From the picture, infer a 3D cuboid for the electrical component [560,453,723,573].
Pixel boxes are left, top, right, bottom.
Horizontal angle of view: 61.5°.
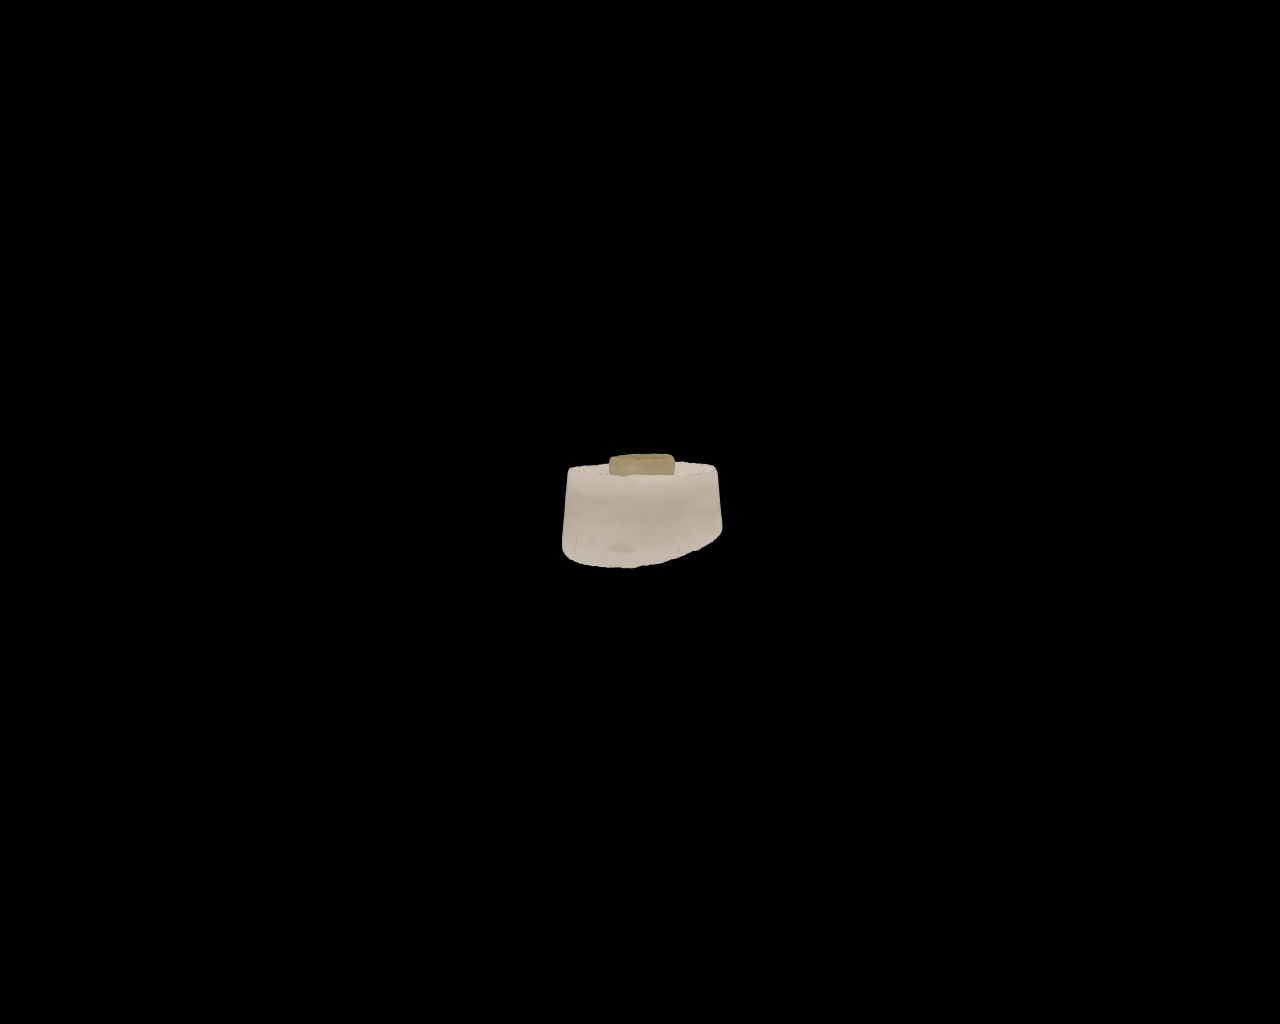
[{"bbox_3d":[0.001,-0.003,0.650,0.099,0.064,0.099,0,8,0],"label":"electrical component"}]
